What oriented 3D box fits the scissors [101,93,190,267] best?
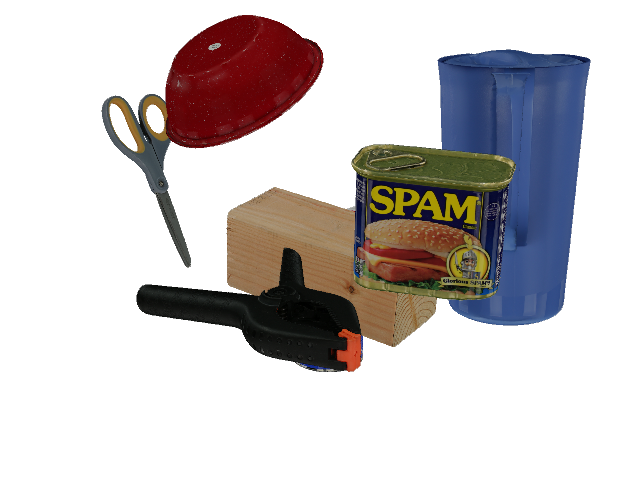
[{"bbox_3d":[-0.172,-0.078,1.189,0.016,0.201,0.096,-16,20,45],"label":"scissors"}]

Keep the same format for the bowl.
[{"bbox_3d":[-0.081,-0.155,0.963,0.162,0.055,0.162,-20,35,15],"label":"bowl"}]

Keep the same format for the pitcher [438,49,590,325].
[{"bbox_3d":[0.170,-0.048,0.966,0.149,0.243,0.145,-11,18,-34],"label":"pitcher"}]

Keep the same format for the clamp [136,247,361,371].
[{"bbox_3d":[-0.030,0.054,0.886,0.164,0.036,0.210,-20,27,-40],"label":"clamp"}]

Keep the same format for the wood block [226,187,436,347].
[{"bbox_3d":[0.011,0.024,1.101,0.206,0.091,0.090,19,31,29],"label":"wood block"}]

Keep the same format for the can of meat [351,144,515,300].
[{"bbox_3d":[0.071,-0.011,0.693,0.102,0.084,0.057,7,24,14],"label":"can of meat"}]

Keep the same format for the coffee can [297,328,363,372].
[{"bbox_3d":[0.011,0.101,1.511,0.103,0.140,0.103,0,20,0],"label":"coffee can"}]

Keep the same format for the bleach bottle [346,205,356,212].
[{"bbox_3d":[0.028,0.004,1.329,0.103,0.068,0.250,16,36,28],"label":"bleach bottle"}]
